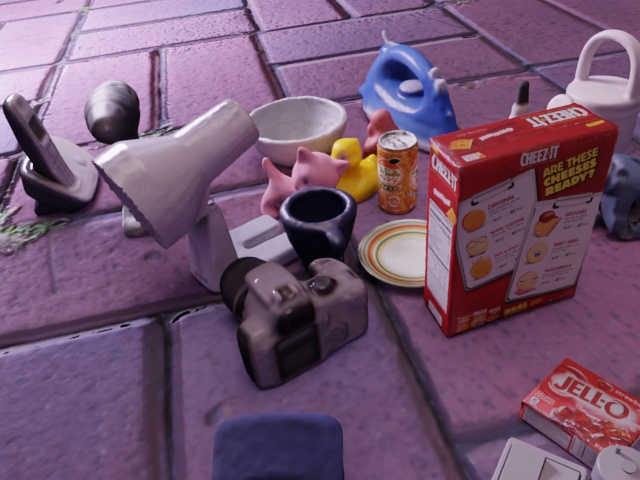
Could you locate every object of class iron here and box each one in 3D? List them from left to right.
[{"bbox_3d":[0.162,-0.250,0.954,0.119,0.142,0.257,-19,39,-16],"label":"iron"}]

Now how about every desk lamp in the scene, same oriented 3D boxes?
[{"bbox_3d":[-0.133,-0.044,0.668,0.204,0.214,0.117,-30,43,-27],"label":"desk lamp"}]

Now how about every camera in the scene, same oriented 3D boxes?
[{"bbox_3d":[-0.040,0.060,0.613,0.143,0.101,0.136,-26,42,-24],"label":"camera"}]

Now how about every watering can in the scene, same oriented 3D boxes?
[{"bbox_3d":[0.393,-0.192,0.804,0.100,0.194,0.173,22,46,32],"label":"watering can"}]

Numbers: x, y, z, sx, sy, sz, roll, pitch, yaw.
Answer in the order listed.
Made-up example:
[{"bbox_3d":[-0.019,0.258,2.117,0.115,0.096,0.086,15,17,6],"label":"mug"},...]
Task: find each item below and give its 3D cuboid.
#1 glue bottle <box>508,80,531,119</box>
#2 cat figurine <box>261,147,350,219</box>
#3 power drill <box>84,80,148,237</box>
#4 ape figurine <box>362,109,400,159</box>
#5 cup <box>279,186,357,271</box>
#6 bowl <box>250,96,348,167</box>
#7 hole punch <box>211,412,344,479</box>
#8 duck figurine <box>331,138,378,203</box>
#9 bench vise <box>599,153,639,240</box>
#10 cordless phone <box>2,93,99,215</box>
[{"bbox_3d":[0.260,-0.127,0.754,0.078,0.173,0.037,-14,38,-9],"label":"glue bottle"},{"bbox_3d":[-0.024,-0.082,0.781,0.127,0.118,0.067,14,42,24],"label":"cat figurine"},{"bbox_3d":[-0.260,-0.114,0.781,0.076,0.209,0.229,-15,38,-11],"label":"power drill"},{"bbox_3d":[0.097,-0.161,0.888,0.078,0.092,0.075,-29,43,-27],"label":"ape figurine"},{"bbox_3d":[0.006,0.002,0.686,0.092,0.095,0.117,-17,39,-13],"label":"cup"},{"bbox_3d":[-0.036,-0.166,0.927,0.167,0.075,0.167,-4,38,3],"label":"bowl"},{"bbox_3d":[-0.029,0.196,0.442,0.108,0.091,0.101,-3,38,4],"label":"hole punch"},{"bbox_3d":[0.044,-0.108,0.832,0.105,0.086,0.077,-26,42,-24],"label":"duck figurine"},{"bbox_3d":[0.425,-0.098,0.657,0.207,0.220,0.121,-12,38,-8],"label":"bench vise"},{"bbox_3d":[-0.406,-0.144,0.859,0.094,0.185,0.147,-12,38,-7],"label":"cordless phone"}]
